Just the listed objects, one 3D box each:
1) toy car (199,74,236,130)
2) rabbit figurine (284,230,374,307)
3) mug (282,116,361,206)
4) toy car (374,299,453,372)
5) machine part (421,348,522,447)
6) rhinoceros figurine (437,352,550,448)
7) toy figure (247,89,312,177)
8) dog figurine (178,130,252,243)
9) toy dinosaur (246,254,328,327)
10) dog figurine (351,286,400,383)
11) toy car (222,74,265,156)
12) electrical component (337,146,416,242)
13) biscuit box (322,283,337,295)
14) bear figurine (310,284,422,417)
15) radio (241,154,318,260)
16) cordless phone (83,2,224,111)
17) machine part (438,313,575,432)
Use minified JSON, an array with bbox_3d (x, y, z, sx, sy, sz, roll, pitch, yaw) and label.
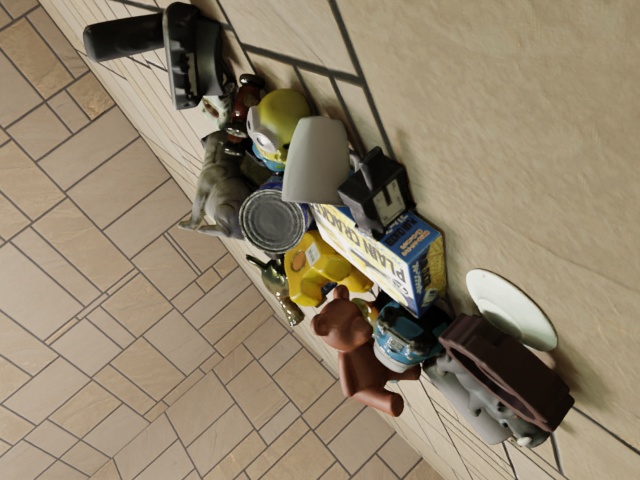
[{"bbox_3d":[-0.183,-0.249,0.938,0.073,0.056,0.201,47,168,10],"label":"toy car"},{"bbox_3d":[0.021,0.050,0.981,0.173,0.121,0.162,17,-154,-34],"label":"rabbit figurine"},{"bbox_3d":[0.009,-0.096,0.668,0.081,0.109,0.107,16,103,61],"label":"mug"},{"bbox_3d":[0.133,0.148,0.811,0.109,0.102,0.161,33,-157,18],"label":"toy car"},{"bbox_3d":[0.253,0.254,0.902,0.243,0.079,0.079,49,167,1],"label":"machine part"},{"bbox_3d":[0.264,0.225,0.811,0.190,0.073,0.112,48,157,10],"label":"rhinoceros figurine"},{"bbox_3d":[-0.054,-0.149,0.753,0.082,0.089,0.180,34,174,7],"label":"toy figure"},{"bbox_3d":[-0.149,-0.097,0.930,0.173,0.190,0.121,13,180,27],"label":"dog figurine"},{"bbox_3d":[-0.078,0.089,1.218,0.198,0.105,0.471,54,170,4],"label":"toy dinosaur"},{"bbox_3d":[0.113,0.151,1.021,0.192,0.108,0.219,37,159,52],"label":"dog figurine"},{"bbox_3d":[-0.118,-0.186,0.836,0.053,0.089,0.202,13,173,-10],"label":"toy car"},{"bbox_3d":[0.062,-0.061,0.625,0.048,0.075,0.119,37,167,43],"label":"electrical component"},{"bbox_3d":[-0.031,0.041,1.269,0.202,0.063,0.059,55,165,-27],"label":"biscuit box"},{"bbox_3d":[0.074,0.177,0.887,0.132,0.120,0.195,3,124,35],"label":"bear figurine"},{"bbox_3d":[-0.116,-0.079,1.043,0.230,0.131,0.073,44,169,23],"label":"radio"},{"bbox_3d":[-0.234,-0.250,0.763,0.089,0.184,0.146,33,135,34],"label":"cordless phone"},{"bbox_3d":[0.234,0.163,0.686,0.179,0.056,0.179,42,174,5],"label":"machine part"}]
